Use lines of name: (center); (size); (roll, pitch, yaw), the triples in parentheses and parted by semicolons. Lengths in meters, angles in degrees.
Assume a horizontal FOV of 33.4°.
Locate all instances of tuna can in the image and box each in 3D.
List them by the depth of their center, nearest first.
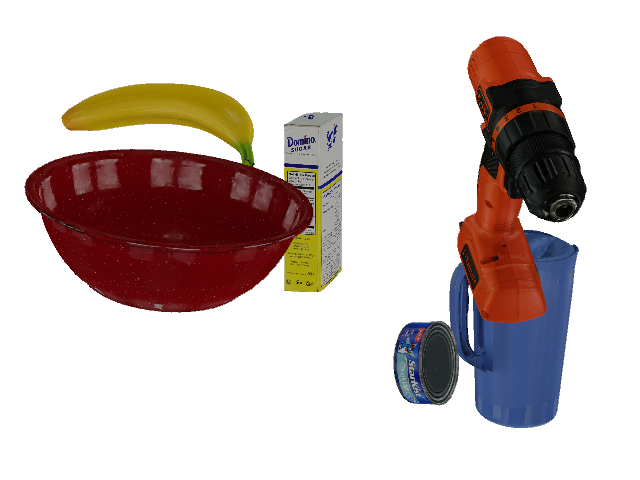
tuna can: (0.109, 0.126, 1.097); (0.034, 0.086, 0.086); (-3, -2, 33)

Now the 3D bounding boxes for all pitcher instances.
pitcher: (0.249, 0.116, 1.378); (0.149, 0.243, 0.144); (5, 18, 16)

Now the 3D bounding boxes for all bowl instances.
bowl: (-0.087, -0.002, 0.610); (0.162, 0.055, 0.162); (7, 20, -3)

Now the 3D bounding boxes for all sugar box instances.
sugar box: (-0.007, -0.042, 1.118); (0.048, 0.176, 0.093); (2, 14, 16)

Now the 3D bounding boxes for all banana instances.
banana: (-0.138, -0.114, 0.965); (0.198, 0.037, 0.069); (12, 48, 21)

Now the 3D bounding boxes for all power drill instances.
power drill: (0.144, -0.029, 0.779); (0.057, 0.188, 0.184); (-3, 42, -4)
